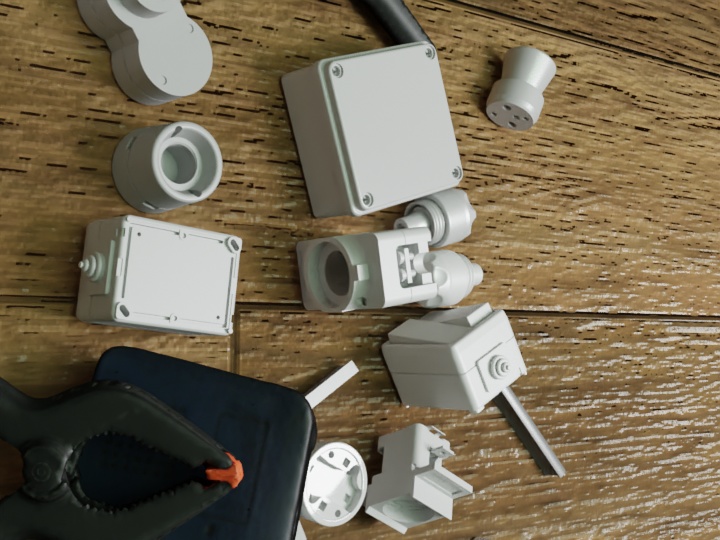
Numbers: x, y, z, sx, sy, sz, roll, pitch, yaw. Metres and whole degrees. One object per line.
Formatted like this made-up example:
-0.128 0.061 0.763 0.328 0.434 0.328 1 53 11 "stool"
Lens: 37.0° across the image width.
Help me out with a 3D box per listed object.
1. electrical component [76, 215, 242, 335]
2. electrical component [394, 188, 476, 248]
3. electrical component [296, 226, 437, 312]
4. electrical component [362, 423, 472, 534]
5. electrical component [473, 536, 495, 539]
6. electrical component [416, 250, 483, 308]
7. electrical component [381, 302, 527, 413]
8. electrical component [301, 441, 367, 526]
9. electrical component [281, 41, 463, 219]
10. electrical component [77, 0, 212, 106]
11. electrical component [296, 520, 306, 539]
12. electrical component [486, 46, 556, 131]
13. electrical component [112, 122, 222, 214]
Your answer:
-0.129 0.004 0.650 0.096 0.061 0.061 11 81 -38 "electrical component"
0.054 -0.037 0.814 0.062 0.043 0.043 -18 99 -38 "electrical component"
0.000 0.000 0.738 0.056 0.089 0.050 -9 93 -39 "electrical component"
0.037 0.148 0.774 0.042 0.081 0.063 38 42 -32 "electrical component"
0.121 0.249 0.850 0.076 0.047 0.083 -28 105 -36 "electrical component"
0.067 0.006 0.823 0.062 0.043 0.043 -6 91 -41 "electrical component"
0.072 0.062 0.788 0.062 0.096 0.061 -32 107 -36 "electrical component"
-0.031 0.143 0.731 0.055 0.047 0.055 3 86 -39 "electrical component"
0.010 -0.101 0.774 0.109 0.056 0.108 -20 100 -38 "electrical component"
-0.132 -0.170 0.650 0.052 0.074 0.138 -38 111 -34 "electrical component"
-0.077 0.166 0.686 0.078 0.058 0.057 -30 109 -36 "electrical component"
0.132 -0.149 0.884 0.045 0.045 0.055 36 66 -32 "electrical component"
-0.119 -0.065 0.672 0.055 0.047 0.055 3 86 -39 "electrical component"
